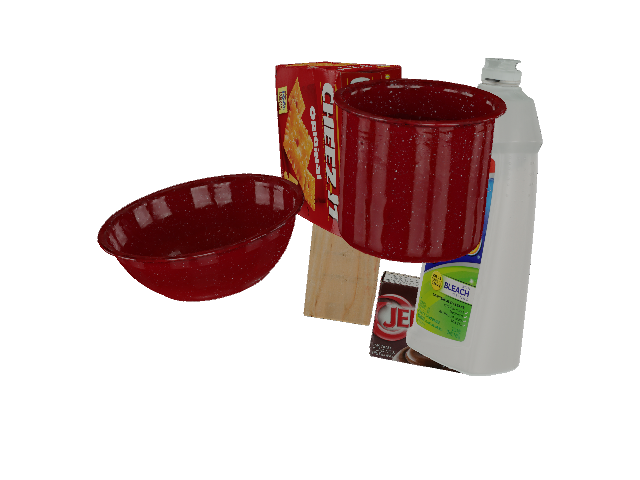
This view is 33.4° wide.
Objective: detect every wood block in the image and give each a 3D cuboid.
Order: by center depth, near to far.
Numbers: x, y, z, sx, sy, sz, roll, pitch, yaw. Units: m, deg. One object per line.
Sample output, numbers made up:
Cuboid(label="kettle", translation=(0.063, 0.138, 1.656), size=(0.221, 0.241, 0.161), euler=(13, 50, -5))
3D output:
Cuboid(label="wood block", translation=(0.036, -0.008, 1.368), size=(0.090, 0.206, 0.090), euler=(8, 25, 4))

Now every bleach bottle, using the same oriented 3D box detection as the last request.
Cuboid(label="bleach bottle", translation=(0.129, -0.023, 0.873), size=(0.067, 0.251, 0.103), euler=(-5, 16, -33))

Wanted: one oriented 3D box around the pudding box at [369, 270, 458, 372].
Cuboid(label="pudding box", translation=(0.114, 0.088, 1.147), size=(0.113, 0.090, 0.039), euler=(9, 23, 5))

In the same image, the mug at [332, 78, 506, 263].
Cuboid(label="mug", translation=(0.055, -0.043, 0.598), size=(0.093, 0.081, 0.117), euler=(8, 23, 14))

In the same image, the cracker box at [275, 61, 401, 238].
Cuboid(label="cracker box", translation=(0.016, -0.097, 1.086), size=(0.072, 0.164, 0.214), euler=(-7, 13, -16))

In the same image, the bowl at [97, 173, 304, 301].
Cuboid(label="bowl", translation=(-0.087, 0.002, 0.830), size=(0.162, 0.055, 0.162), euler=(-10, 23, 4))
